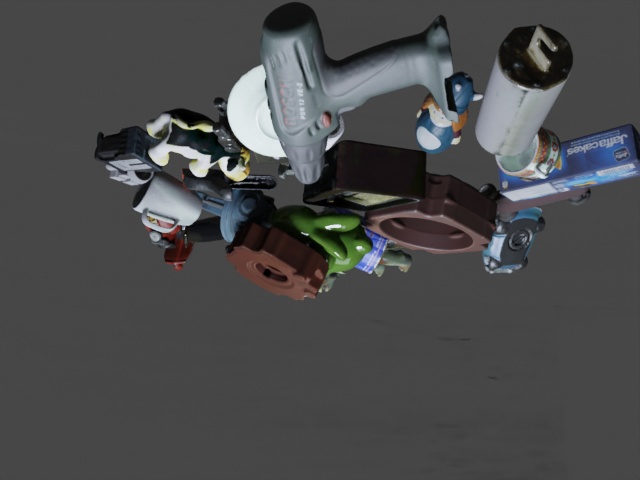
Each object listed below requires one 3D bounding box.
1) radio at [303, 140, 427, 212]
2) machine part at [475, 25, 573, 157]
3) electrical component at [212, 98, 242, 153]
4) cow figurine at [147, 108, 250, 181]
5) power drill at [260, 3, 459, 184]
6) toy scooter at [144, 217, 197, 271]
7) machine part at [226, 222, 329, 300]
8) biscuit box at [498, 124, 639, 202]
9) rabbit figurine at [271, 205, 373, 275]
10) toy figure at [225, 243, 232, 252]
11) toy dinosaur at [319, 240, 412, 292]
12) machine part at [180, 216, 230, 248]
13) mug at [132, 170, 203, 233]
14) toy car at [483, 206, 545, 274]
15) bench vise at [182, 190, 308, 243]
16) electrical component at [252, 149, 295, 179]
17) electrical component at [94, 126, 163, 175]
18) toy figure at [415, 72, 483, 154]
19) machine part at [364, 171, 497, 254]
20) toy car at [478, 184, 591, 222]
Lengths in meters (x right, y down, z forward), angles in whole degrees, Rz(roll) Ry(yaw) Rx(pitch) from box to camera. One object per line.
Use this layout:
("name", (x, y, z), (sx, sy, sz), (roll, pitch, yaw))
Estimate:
("radio", (0.059, -0.091, 0.831), (0.131, 0.073, 0.230), (6, 176, -16))
("machine part", (0.228, -0.164, 0.620), (0.079, 0.079, 0.243), (-1, 165, 9))
("electrical component", (-0.119, -0.149, 0.722), (0.021, 0.063, 0.094), (-3, 166, 12))
("cow figurine", (-0.154, -0.137, 0.774), (0.167, 0.068, 0.098), (14, 155, -43))
("power drill", (0.044, -0.155, 0.587), (0.207, 0.086, 0.231), (-3, 144, 15))
("toy scooter", (-0.310, -0.011, 1.121), (0.075, 0.135, 0.183), (-1, 164, 13))
("machine part", (-0.076, 0.041, 0.916), (0.179, 0.056, 0.179), (21, 155, 10))
("biscuit box", (0.382, -0.113, 0.826), (0.203, 0.063, 0.059), (-13, 159, 40))
("rabbit figurine", (-0.002, -0.003, 0.925), (0.170, 0.121, 0.159), (23, 171, -39))
("toy figure", (-0.143, -0.017, 1.197), (0.089, 0.082, 0.180), (-11, 168, -39))
("toy dinosaur", (0.103, 0.009, 1.229), (0.192, 0.131, 0.405), (9, 157, -29))
("machine part", (-0.220, -0.027, 1.102), (0.139, 0.084, 0.039), (-16, 168, -32))
("mug", (-0.264, -0.061, 0.944), (0.107, 0.110, 0.081), (24, 135, -31))
("toy car", (0.383, -0.014, 1.110), (0.109, 0.161, 0.103), (-2, -149, -14))
("bench vise", (-0.143, -0.047, 1.025), (0.241, 0.128, 0.223), (18, 179, 19))
("electrical component", (-0.064, -0.131, 0.823), (0.078, 0.045, 0.102), (1, 165, -4))
("electrical component", (-0.269, -0.136, 0.815), (0.119, 0.047, 0.074), (-1, 166, 16))
("toy figure", (0.158, -0.156, 0.679), (0.064, 0.058, 0.154), (11, 167, 3))
("machine part", (0.200, -0.047, 0.980), (0.201, 0.087, 0.202), (24, 164, -31))
("toy car", (0.373, -0.085, 0.953), (0.089, 0.053, 0.202), (29, 153, -30))
